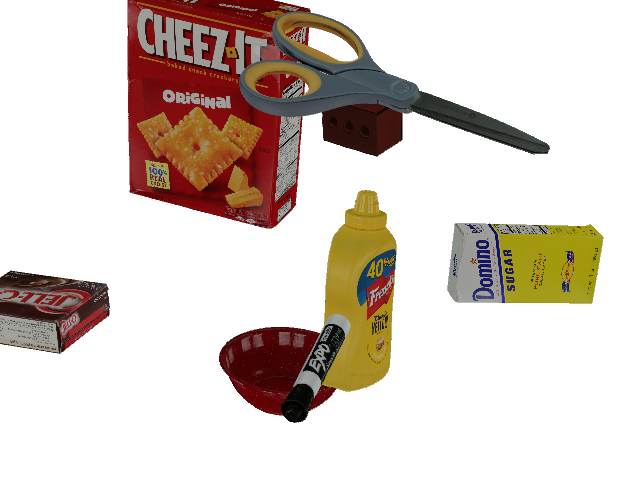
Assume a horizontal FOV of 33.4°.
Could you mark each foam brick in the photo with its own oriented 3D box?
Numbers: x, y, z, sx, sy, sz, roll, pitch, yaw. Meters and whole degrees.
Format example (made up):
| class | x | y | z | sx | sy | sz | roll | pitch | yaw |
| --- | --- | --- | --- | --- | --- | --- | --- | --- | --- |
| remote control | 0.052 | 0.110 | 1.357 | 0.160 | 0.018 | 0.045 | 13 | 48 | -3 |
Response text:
| class | x | y | z | sx | sy | sz | roll | pitch | yaw |
| --- | --- | --- | --- | --- | --- | --- | --- | --- | --- |
| foam brick | 0.046 | -0.134 | 1.183 | 0.078 | 0.053 | 0.051 | 20 | 38 | 34 |

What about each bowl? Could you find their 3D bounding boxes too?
| class | x | y | z | sx | sy | sz | roll | pitch | yaw |
| --- | --- | --- | --- | --- | --- | --- | --- | --- | --- |
| bowl | -0.044 | 0.167 | 1.306 | 0.162 | 0.055 | 0.162 | 3 | 24 | -1 |

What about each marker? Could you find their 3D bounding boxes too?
| class | x | y | z | sx | sy | sz | roll | pitch | yaw |
| --- | --- | --- | --- | --- | --- | --- | --- | --- | --- |
| marker | -0.003 | 0.089 | 0.752 | 0.020 | 0.020 | 0.121 | 0 | 26 | 18 |

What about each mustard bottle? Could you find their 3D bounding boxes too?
| class | x | y | z | sx | sy | sz | roll | pitch | yaw |
| --- | --- | --- | --- | --- | --- | --- | --- | --- | --- |
| mustard bottle | 0.040 | 0.045 | 1.053 | 0.058 | 0.192 | 0.096 | 12 | 17 | 31 |

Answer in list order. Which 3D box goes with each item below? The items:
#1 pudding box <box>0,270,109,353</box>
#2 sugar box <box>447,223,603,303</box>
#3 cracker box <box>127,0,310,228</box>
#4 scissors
| class | x | y | z | sx | sy | sz | roll | pitch | yaw |
| --- | --- | --- | --- | --- | --- | --- | --- | --- | --- |
| pudding box | -0.269 | 0.066 | 1.002 | 0.114 | 0.039 | 0.090 | 5 | 20 | 19 |
| sugar box | 0.248 | 0.029 | 1.300 | 0.176 | 0.093 | 0.048 | -1 | 21 | -10 |
| cracker box | -0.103 | -0.131 | 1.040 | 0.164 | 0.214 | 0.072 | 16 | 33 | 17 |
| scissors | 0.031 | -0.082 | 0.653 | 0.096 | 0.016 | 0.202 | -37 | 58 | -23 |
